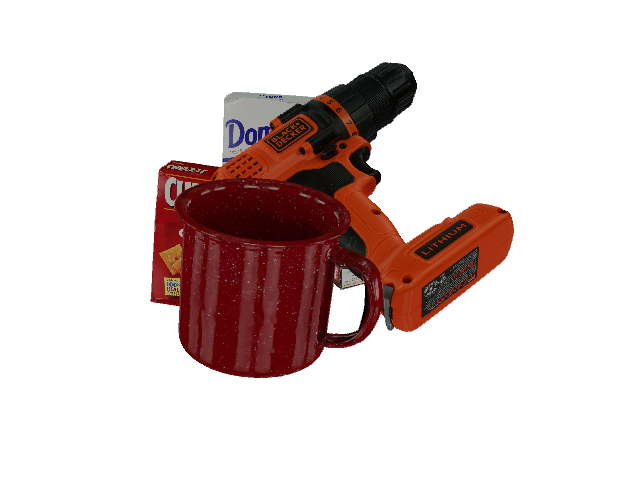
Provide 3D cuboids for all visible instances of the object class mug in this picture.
[{"bbox_3d":[-0.023,0.023,0.569,0.117,0.081,0.093,13,24,16],"label":"mug"}]

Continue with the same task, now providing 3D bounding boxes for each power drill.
[{"bbox_3d":[0.043,-0.037,0.749,0.184,0.057,0.188,-37,56,-19],"label":"power drill"}]

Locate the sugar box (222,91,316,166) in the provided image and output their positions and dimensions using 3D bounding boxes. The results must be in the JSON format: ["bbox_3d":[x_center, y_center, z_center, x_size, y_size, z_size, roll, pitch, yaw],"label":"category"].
[{"bbox_3d":[-0.048,-0.052,1.032,0.093,0.176,0.048,4,17,9],"label":"sugar box"}]

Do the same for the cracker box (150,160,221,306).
[{"bbox_3d":[-0.166,-0.001,1.616,0.164,0.214,0.072,9,18,9],"label":"cracker box"}]

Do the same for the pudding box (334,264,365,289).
[{"bbox_3d":[0.056,0.025,1.491,0.113,0.039,0.090,-15,27,-23],"label":"pudding box"}]
